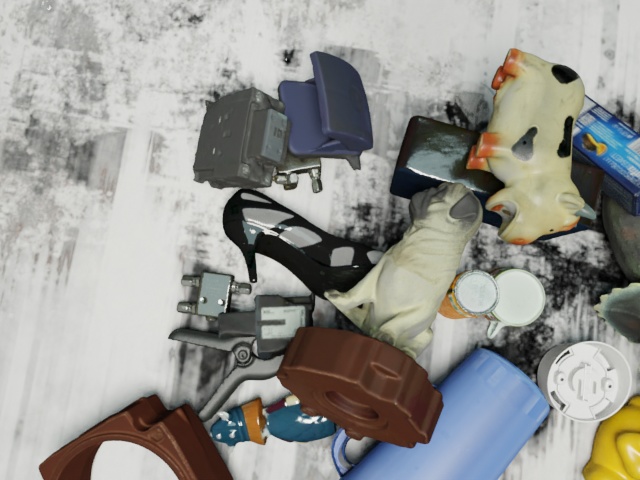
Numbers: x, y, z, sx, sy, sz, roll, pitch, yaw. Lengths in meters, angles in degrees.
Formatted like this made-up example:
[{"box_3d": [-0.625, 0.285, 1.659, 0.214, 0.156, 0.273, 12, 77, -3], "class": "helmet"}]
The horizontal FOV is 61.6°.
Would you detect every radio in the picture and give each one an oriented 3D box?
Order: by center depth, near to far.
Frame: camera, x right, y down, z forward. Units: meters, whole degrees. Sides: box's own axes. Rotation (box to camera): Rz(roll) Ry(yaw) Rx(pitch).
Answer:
[{"box_3d": [0.204, -0.070, 0.661, 0.230, 0.131, 0.073, 18, 83, 3], "class": "radio"}]

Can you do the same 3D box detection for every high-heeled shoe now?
[{"box_3d": [-0.001, -0.002, 0.701, 0.249, 0.086, 0.145, 3, 53, -15], "class": "high-heeled shoe"}]

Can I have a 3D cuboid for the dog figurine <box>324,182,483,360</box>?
[{"box_3d": [0.119, 0.041, 0.616, 0.121, 0.172, 0.190, 41, 83, 21], "class": "dog figurine"}]

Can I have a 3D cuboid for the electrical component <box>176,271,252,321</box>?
[{"box_3d": [-0.137, 0.074, 0.701, 0.094, 0.021, 0.063, 6, 83, 0], "class": "electrical component"}]

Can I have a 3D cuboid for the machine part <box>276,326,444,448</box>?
[{"box_3d": [0.040, 0.159, 0.570, 0.179, 0.179, 0.056, 26, 58, 3], "class": "machine part"}]

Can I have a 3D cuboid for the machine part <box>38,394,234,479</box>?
[{"box_3d": [-0.214, 0.304, 0.626, 0.201, 0.087, 0.201, -32, 85, 8], "class": "machine part"}]

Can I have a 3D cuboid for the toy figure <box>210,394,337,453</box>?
[{"box_3d": [-0.057, 0.225, 0.666, 0.155, 0.057, 0.064, -6, 78, 4], "class": "toy figure"}]

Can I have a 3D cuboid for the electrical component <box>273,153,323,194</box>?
[{"box_3d": [-0.037, -0.112, 0.712, 0.078, 0.045, 0.102, -3, 83, 1], "class": "electrical component"}]

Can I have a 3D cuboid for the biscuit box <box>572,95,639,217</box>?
[{"box_3d": [0.332, -0.119, 0.654, 0.059, 0.062, 0.203, -37, 56, 7], "class": "biscuit box"}]

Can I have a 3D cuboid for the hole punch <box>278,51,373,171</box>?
[{"box_3d": [0.019, -0.167, 0.681, 0.116, 0.092, 0.142, -5, 77, -31], "class": "hole punch"}]

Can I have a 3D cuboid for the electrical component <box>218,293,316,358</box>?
[{"box_3d": [-0.061, 0.106, 0.653, 0.119, 0.047, 0.075, -6, 70, -5], "class": "electrical component"}]

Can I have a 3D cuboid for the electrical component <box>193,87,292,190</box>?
[{"box_3d": [-0.097, -0.124, 0.674, 0.134, 0.058, 0.115, 0, 81, 43], "class": "electrical component"}]

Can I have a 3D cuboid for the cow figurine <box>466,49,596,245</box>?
[{"box_3d": [0.224, -0.088, 0.557, 0.127, 0.085, 0.195, 16, 82, 9], "class": "cow figurine"}]

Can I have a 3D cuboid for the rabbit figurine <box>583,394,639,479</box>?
[{"box_3d": [0.403, 0.245, 0.601, 0.122, 0.173, 0.162, 24, 88, 7], "class": "rabbit figurine"}]

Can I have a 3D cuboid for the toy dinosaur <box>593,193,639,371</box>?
[{"box_3d": [0.425, -0.024, 0.667, 0.192, 0.131, 0.404, -8, 77, -1], "class": "toy dinosaur"}]
